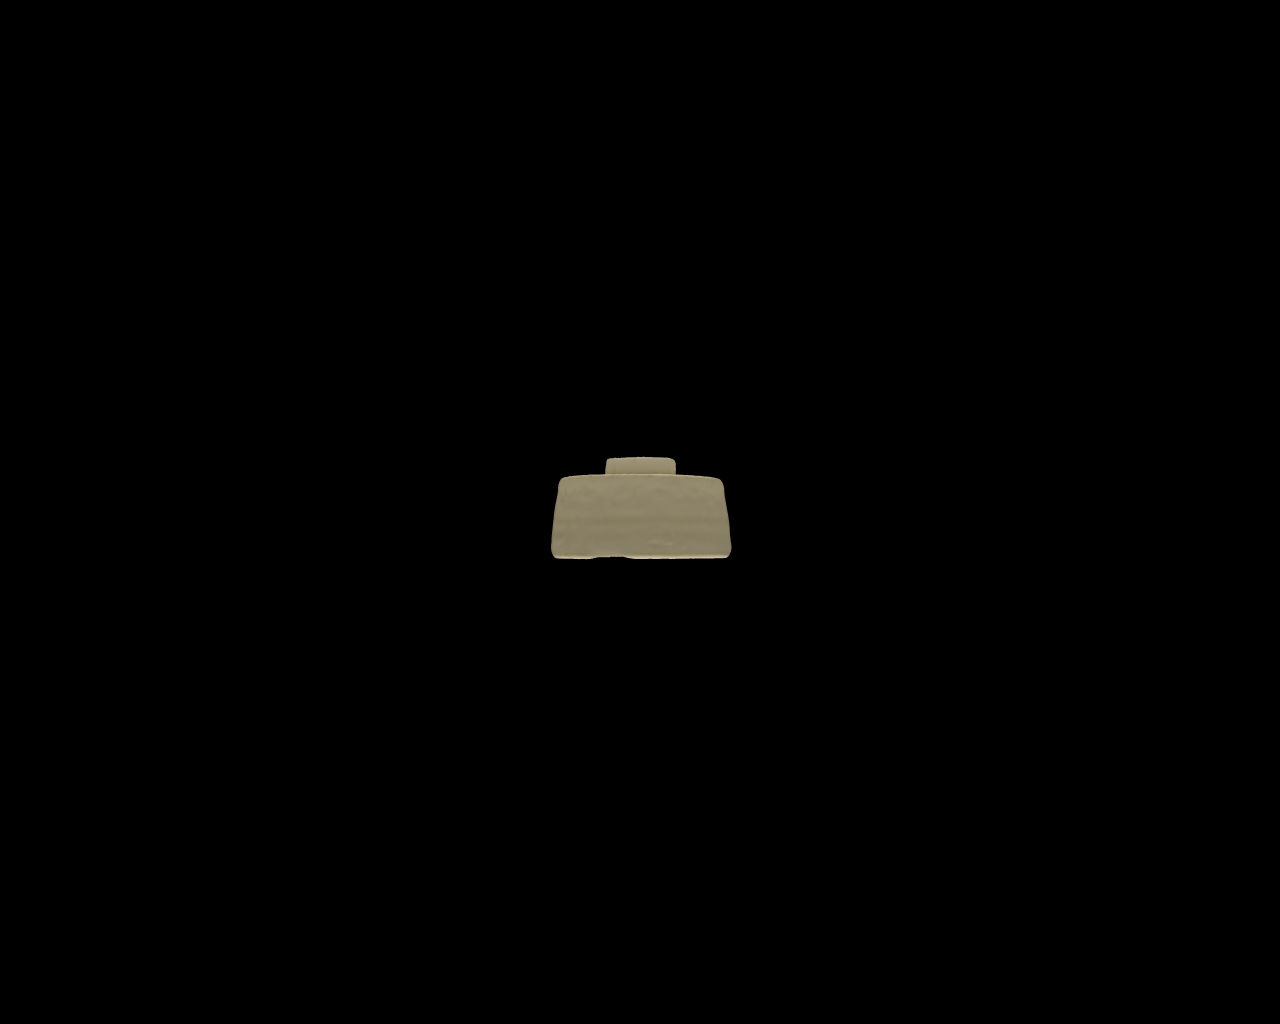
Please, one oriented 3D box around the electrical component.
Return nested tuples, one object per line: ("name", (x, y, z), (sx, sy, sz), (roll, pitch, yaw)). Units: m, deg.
("electrical component", (0.001, -0.003, 0.650), (0.108, 0.060, 0.108), (0, -2, 0))
